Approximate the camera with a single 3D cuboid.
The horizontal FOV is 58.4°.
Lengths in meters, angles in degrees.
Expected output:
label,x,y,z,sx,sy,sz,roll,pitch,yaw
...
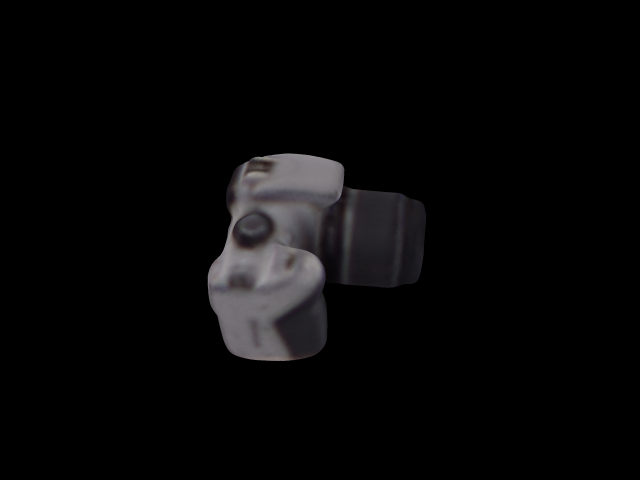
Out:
label,x,y,z,sx,sy,sz,roll,pitch,yaw
camera,0.004,0.001,0.400,0.136,0.101,0.143,5,46,5
